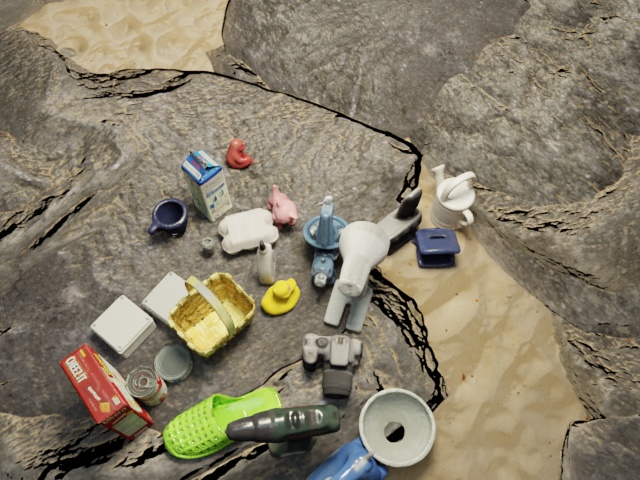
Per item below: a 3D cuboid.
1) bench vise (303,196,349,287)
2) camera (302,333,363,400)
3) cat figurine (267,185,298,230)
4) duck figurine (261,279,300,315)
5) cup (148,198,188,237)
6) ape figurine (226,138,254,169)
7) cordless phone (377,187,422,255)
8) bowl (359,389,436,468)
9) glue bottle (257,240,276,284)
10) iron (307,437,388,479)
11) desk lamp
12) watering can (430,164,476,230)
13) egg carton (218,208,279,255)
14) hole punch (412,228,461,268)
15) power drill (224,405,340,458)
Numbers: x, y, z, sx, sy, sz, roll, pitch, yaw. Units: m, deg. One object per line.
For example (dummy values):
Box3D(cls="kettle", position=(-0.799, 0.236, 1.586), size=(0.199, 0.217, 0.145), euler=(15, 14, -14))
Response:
Box3D(cls="bench vise", position=(0.025, 0.003, 1.403), size=(0.121, 0.220, 0.207), euler=(-10, 63, -5))
Box3D(cls="camera", position=(0.026, 0.290, 1.321), size=(0.143, 0.101, 0.137), euler=(4, 62, 2))
Box3D(cls="cat figurine", position=(-0.100, -0.087, 1.508), size=(0.067, 0.118, 0.127), euler=(-18, 64, -9))
Box3D(cls="duck figurine", position=(-0.099, 0.133, 1.411), size=(0.105, 0.086, 0.077), euler=(-33, 67, -16))
Box3D(cls="cup", position=(-0.392, -0.040, 1.497), size=(0.091, 0.095, 0.118), euler=(38, 69, 18))
Box3D(cls="ape figurine", position=(-0.229, -0.249, 1.607), size=(0.076, 0.092, 0.077), euler=(-13, 63, -6))
Box3D(cls="cordless phone", position=(0.195, -0.058, 1.455), size=(0.148, 0.185, 0.094), euler=(-40, 69, -18))
Box3D(cls="bowl", position=(0.167, 0.419, 1.268), size=(0.167, 0.075, 0.167), euler=(0, 62, 0))
Box3D(cls="glue bottle", position=(-0.135, 0.043, 1.409), size=(0.037, 0.173, 0.078), euler=(3, 62, 2))
Box3D(cls="iron", position=(0.020, 0.520, 1.178), size=(0.259, 0.141, 0.118), euler=(-36, 68, -17))
Box3D(cls="desk lamp", position=(0.086, 0.087, 1.363), size=(0.118, 0.213, 0.203), euler=(14, 63, 8))
Box3D(cls="watering can", position=(0.342, -0.117, 1.480), size=(0.172, 0.194, 0.101), euler=(38, 69, 18))
Box3D(cls="egg carton", position=(-0.188, -0.022, 1.502), size=(0.150, 0.069, 0.107), euler=(-16, 63, -8))
Box3D(cls="hole punch", position=(0.298, 0.010, 1.472), size=(0.108, 0.091, 0.101), euler=(-2, 62, -1))
Box3D(cls="power drill", position=(-0.072, 0.401, 1.203), size=(0.229, 0.208, 0.075), euler=(-10, 63, -5))
